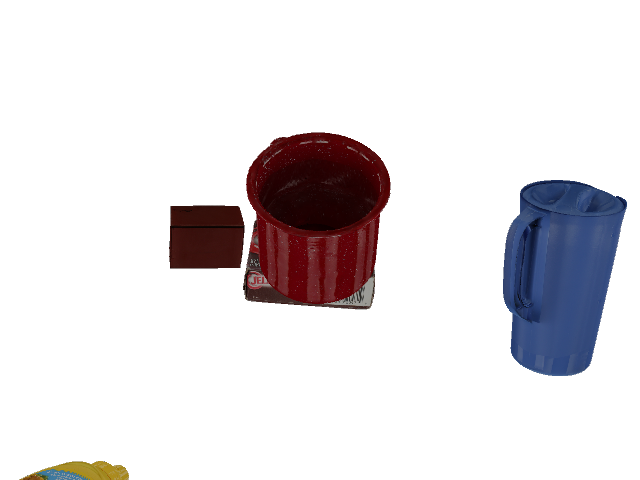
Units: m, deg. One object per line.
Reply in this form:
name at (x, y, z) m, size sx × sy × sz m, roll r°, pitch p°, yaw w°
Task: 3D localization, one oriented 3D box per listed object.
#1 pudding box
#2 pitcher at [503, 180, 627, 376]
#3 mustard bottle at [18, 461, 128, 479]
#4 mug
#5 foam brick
pudding box at (-0.008, 0.020, 0.950) m, size 0.113 × 0.039 × 0.090 m, roll 6°, pitch 30°, yaw -1°
pitcher at (0.307, 0.052, 1.391) m, size 0.149 × 0.243 × 0.145 m, roll 5°, pitch 22°, yaw 6°
mustard bottle at (-0.220, 0.223, 0.853) m, size 0.096 × 0.058 × 0.191 m, roll 7°, pitch 15°, yaw 28°
mug at (-0.007, -0.020, 0.721) m, size 0.093 × 0.117 × 0.081 m, roll -21°, pitch -37°, yaw -18°
foam brick at (-0.123, -0.004, 1.145) m, size 0.078 × 0.051 × 0.053 m, roll 0°, pitch 26°, yaw -9°
